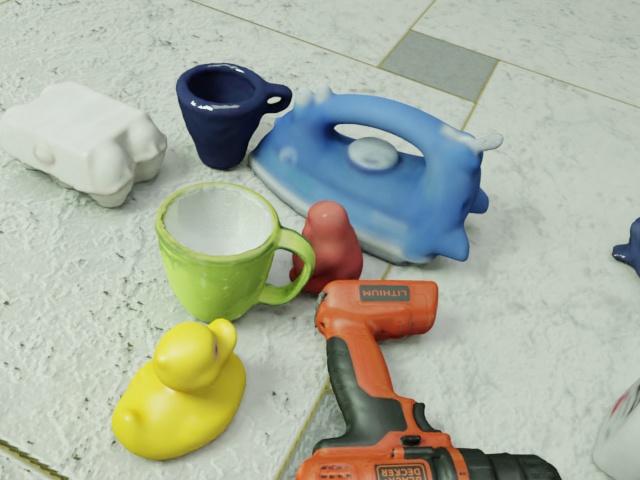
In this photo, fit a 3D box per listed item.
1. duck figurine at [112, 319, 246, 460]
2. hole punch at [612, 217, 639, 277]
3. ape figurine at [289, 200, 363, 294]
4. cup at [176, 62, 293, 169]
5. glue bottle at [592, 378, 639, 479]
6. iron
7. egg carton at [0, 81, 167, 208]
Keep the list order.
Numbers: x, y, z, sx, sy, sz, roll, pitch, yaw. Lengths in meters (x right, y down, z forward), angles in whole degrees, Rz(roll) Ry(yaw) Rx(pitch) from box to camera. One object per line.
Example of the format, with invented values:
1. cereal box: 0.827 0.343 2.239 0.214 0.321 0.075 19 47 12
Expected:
1. duck figurine: -0.096 0.095 0.398 0.077 0.086 0.105 37 51 23
2. hole punch: 0.372 0.005 0.572 0.109 0.091 0.101 -9 49 -19
3. ape figurine: 0.005 0.002 0.503 0.076 0.092 0.078 33 49 20
4. cup: -0.090 -0.125 0.604 0.118 0.095 0.091 -6 48 -16
5. glue bottle: 0.250 0.103 0.396 0.037 0.173 0.078 30 49 18
6. iron: 0.045 -0.084 0.558 0.258 0.141 0.119 23 47 11
7. egg carton: -0.234 -0.097 0.567 0.150 0.069 0.107 24 47 12
